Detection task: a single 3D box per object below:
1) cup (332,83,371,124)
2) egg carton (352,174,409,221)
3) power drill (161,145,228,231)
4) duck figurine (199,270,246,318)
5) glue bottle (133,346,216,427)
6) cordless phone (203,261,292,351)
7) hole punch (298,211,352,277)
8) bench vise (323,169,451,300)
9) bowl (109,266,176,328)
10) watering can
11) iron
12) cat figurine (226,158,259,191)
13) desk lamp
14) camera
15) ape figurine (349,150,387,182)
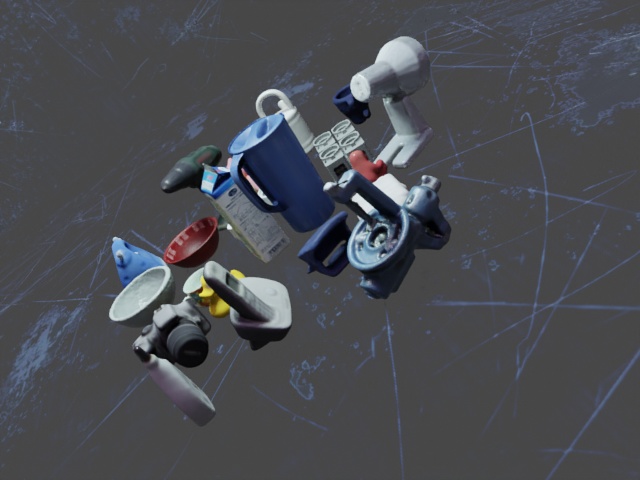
[{"bbox_3d":[0.094,-0.345,1.487,0.091,0.095,0.117,-28,30,13],"label":"cup"},{"bbox_3d":[0.122,-0.059,1.060,0.107,0.070,0.150,-34,29,3],"label":"egg carton"},{"bbox_3d":[-0.286,-0.129,1.448,0.075,0.209,0.230,-18,34,29],"label":"power drill"},{"bbox_3d":[-0.201,0.094,1.157,0.077,0.086,0.105,-2,43,45],"label":"duck figurine"},{"bbox_3d":[-0.236,0.224,0.911,0.037,0.173,0.078,-42,30,-11],"label":"glue bottle"},{"bbox_3d":[-0.131,0.086,0.992,0.094,0.185,0.147,-31,29,7],"label":"cordless phone"},{"bbox_3d":[0.010,0.004,1.063,0.109,0.091,0.100,-47,31,-20],"label":"hole punch"},{"bbox_3d":[0.099,-0.043,0.905,0.121,0.220,0.208,-3,42,44],"label":"bench vise"},{"bbox_3d":[-0.385,0.141,1.293,0.167,0.075,0.167,-26,30,17],"label":"bowl"},{"bbox_3d":[-0.099,-0.321,1.551,0.101,0.194,0.172,-34,29,3],"label":"watering can"},{"bbox_3d":[-0.482,0.051,1.459,0.119,0.142,0.257,-41,29,-9],"label":"iron"},{"bbox_3d":[-0.201,-0.165,1.507,0.127,0.118,0.067,-9,39,39],"label":"cat figurine"},{"bbox_3d":[0.161,-0.295,1.218,0.117,0.214,0.203,4,48,49],"label":"desk lamp"},{"bbox_3d":[-0.275,0.190,1.077,0.143,0.101,0.136,-42,30,-11],"label":"camera"},{"bbox_3d":[0.094,-0.149,1.199,0.077,0.092,0.076,-15,35,32],"label":"ape figurine"}]
